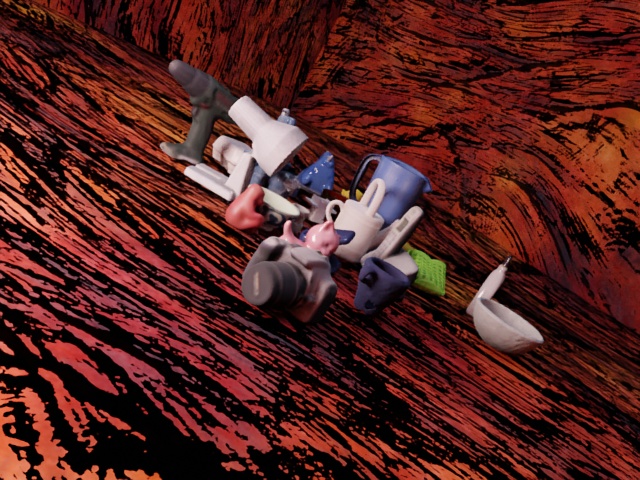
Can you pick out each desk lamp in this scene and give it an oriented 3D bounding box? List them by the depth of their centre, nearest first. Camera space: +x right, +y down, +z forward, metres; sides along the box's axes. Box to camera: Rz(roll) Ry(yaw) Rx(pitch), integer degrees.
[{"bbox_3d":[-0.156,-0.190,1.257,0.203,0.213,0.118,30,14,1],"label":"desk lamp"}]

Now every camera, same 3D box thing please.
[{"bbox_3d":[-0.058,0.050,0.860,0.142,0.101,0.137,38,17,30],"label":"camera"}]

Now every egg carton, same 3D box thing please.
[{"bbox_3d":[-0.220,-0.219,1.516,0.108,0.069,0.149,15,21,-44],"label":"egg carton"}]

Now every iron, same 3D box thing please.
[{"bbox_3d":[0.001,-0.222,1.802,0.119,0.141,0.258,27,15,-10],"label":"iron"}]

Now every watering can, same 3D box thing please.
[{"bbox_3d":[0.103,-0.050,1.313,0.173,0.194,0.100,19,17,-34],"label":"watering can"}]

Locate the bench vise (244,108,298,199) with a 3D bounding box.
[{"bbox_3d":[-0.093,-0.192,1.370,0.206,0.219,0.122,37,17,28],"label":"bench vise"}]

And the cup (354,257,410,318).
[{"bbox_3d":[0.095,0.090,1.028,0.118,0.095,0.091,11,23,-50],"label":"cup"}]

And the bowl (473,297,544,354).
[{"bbox_3d":[0.404,0.203,1.276,0.167,0.074,0.167,27,15,-7],"label":"bowl"}]

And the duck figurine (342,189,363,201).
[{"bbox_3d":[0.098,-0.112,1.728,0.104,0.086,0.077,29,15,-1],"label":"duck figurine"}]

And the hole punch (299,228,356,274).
[{"bbox_3d":[0.011,0.004,1.163,0.101,0.091,0.109,30,15,4],"label":"hole punch"}]

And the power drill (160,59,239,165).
[{"bbox_3d":[-0.289,-0.289,1.346,0.230,0.208,0.075,12,22,-48],"label":"power drill"}]

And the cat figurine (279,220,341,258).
[{"bbox_3d":[-0.020,0.005,1.049,0.128,0.117,0.067,22,16,-26],"label":"cat figurine"}]

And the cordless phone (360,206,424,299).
[{"bbox_3d":[0.174,0.019,1.236,0.094,0.185,0.147,23,16,-23],"label":"cordless phone"}]

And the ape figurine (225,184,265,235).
[{"bbox_3d":[-0.137,-0.066,1.115,0.076,0.092,0.077,20,17,-32],"label":"ape figurine"}]

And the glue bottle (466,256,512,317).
[{"bbox_3d":[0.424,0.113,1.417,0.037,0.173,0.078,34,15,18],"label":"glue bottle"}]
